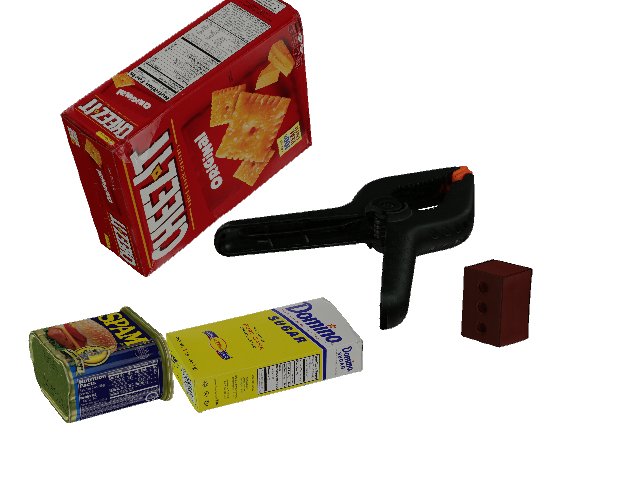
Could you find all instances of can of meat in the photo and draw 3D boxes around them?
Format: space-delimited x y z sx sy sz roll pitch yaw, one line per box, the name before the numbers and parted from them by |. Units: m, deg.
can of meat | -0.177 0.098 0.850 0.083 0.057 0.102 -12 22 -29

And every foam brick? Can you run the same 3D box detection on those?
foam brick | 0.182 0.065 1.106 0.051 0.078 0.053 -14 20 -42

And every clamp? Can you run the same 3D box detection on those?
clamp | 0.038 -0.011 0.779 0.165 0.036 0.209 19 34 30

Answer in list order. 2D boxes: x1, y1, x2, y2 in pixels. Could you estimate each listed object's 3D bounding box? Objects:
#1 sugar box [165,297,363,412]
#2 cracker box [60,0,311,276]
sugar box | -0.056 0.110 1.061 0.176 0.048 0.093 -14 32 -20
cracker box | -0.103 -0.093 0.917 0.072 0.164 0.213 34 60 27
